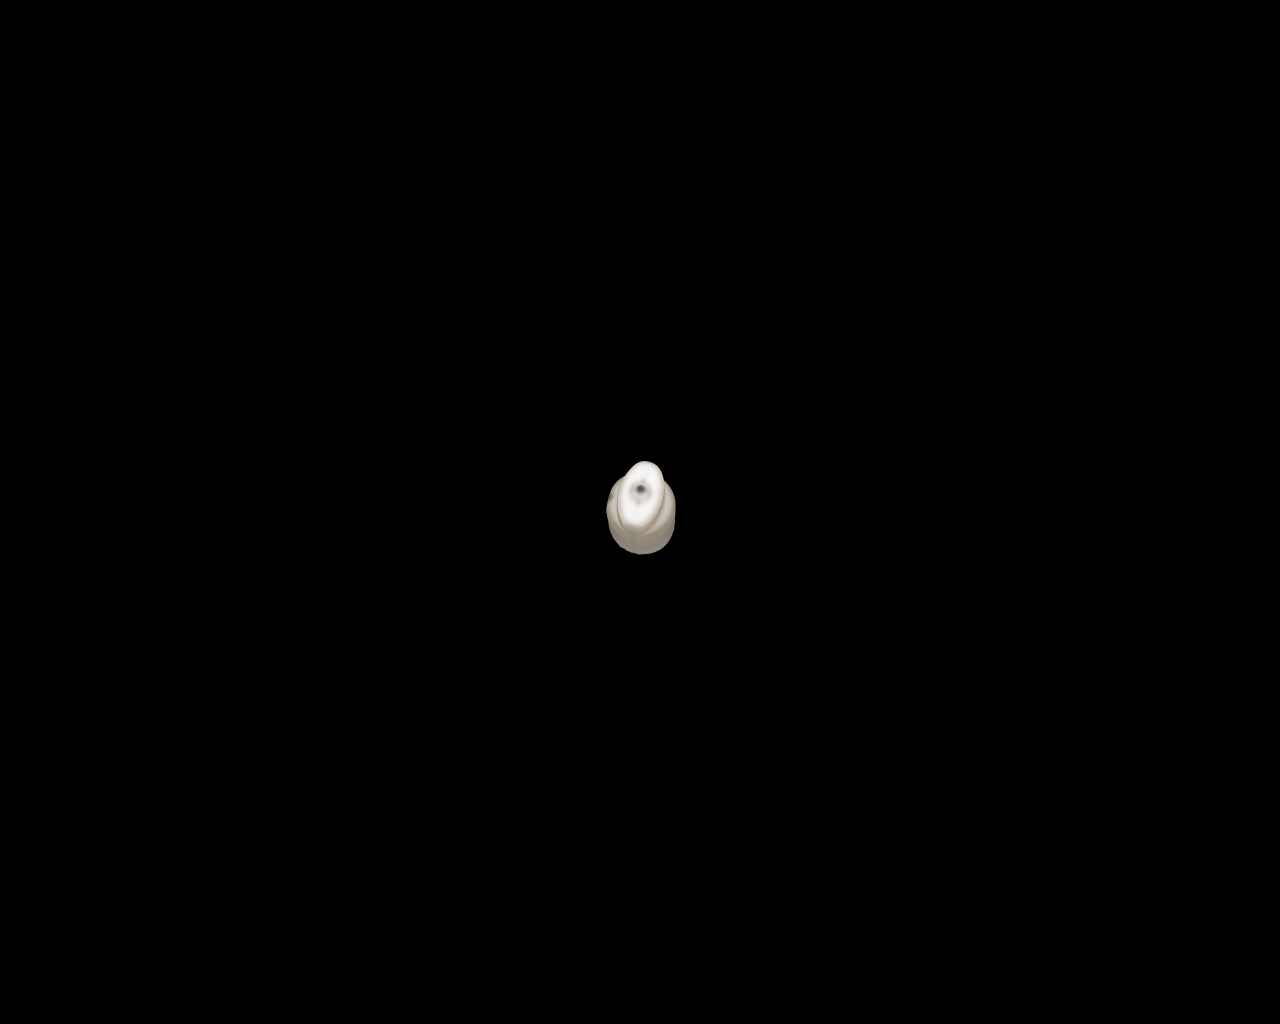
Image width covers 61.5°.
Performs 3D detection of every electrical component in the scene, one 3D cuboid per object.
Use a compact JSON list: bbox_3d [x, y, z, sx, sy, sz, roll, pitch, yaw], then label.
[{"bbox_3d":[0.001,-0.003,0.650,0.043,0.043,0.081,0,-16,0],"label":"electrical component"}]
